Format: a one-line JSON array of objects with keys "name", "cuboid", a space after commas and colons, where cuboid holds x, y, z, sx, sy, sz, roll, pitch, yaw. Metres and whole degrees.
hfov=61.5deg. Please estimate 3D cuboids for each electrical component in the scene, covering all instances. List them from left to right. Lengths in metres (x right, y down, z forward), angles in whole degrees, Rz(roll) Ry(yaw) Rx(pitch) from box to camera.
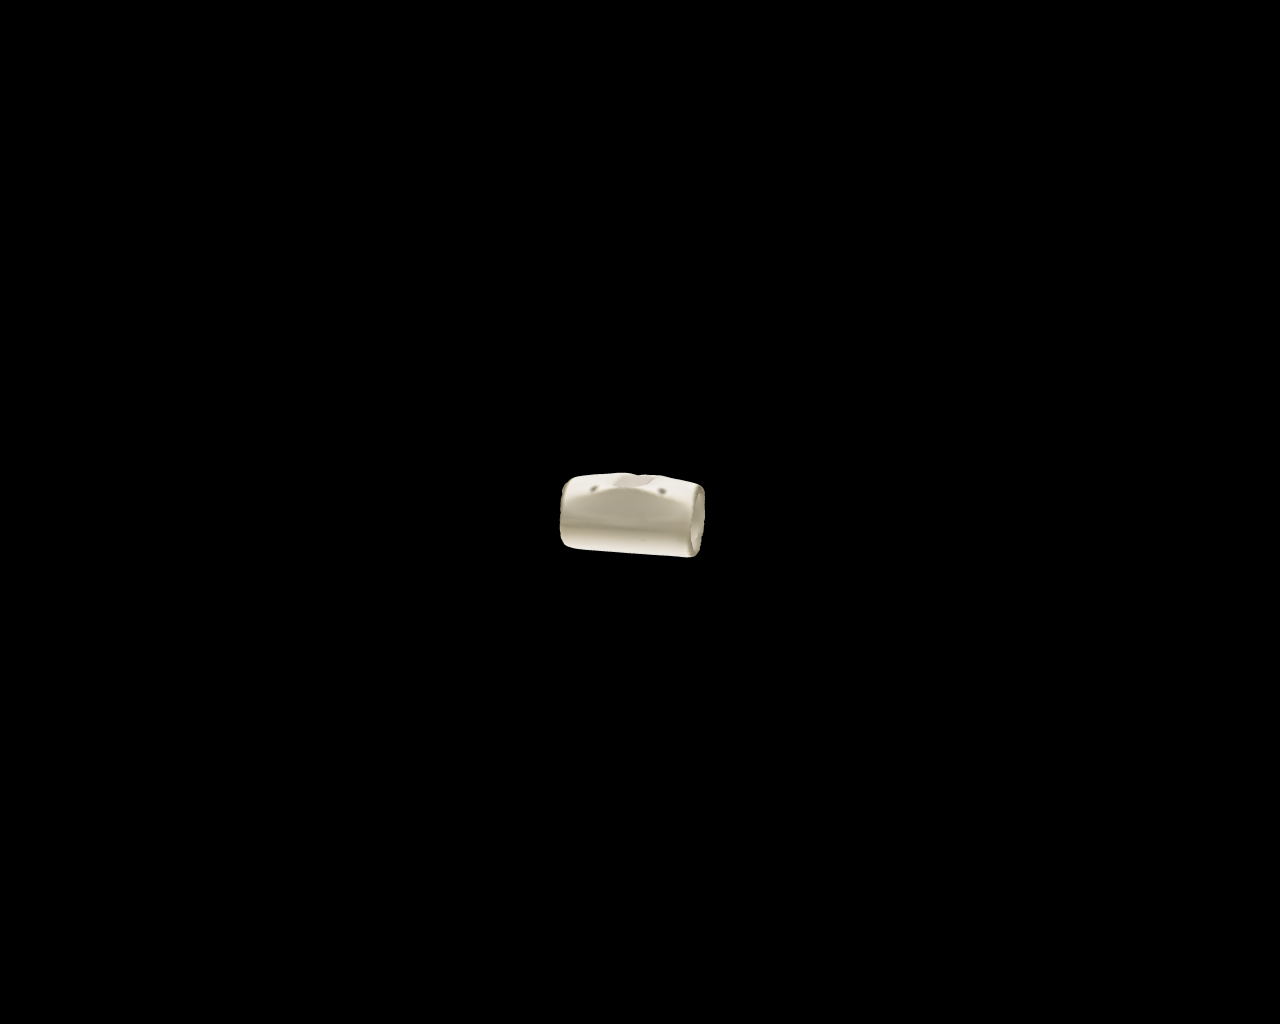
[{"name": "electrical component", "cuboid": [0.001, -0.003, 0.650, 0.077, 0.043, 0.079, 4, 16, 14]}]
